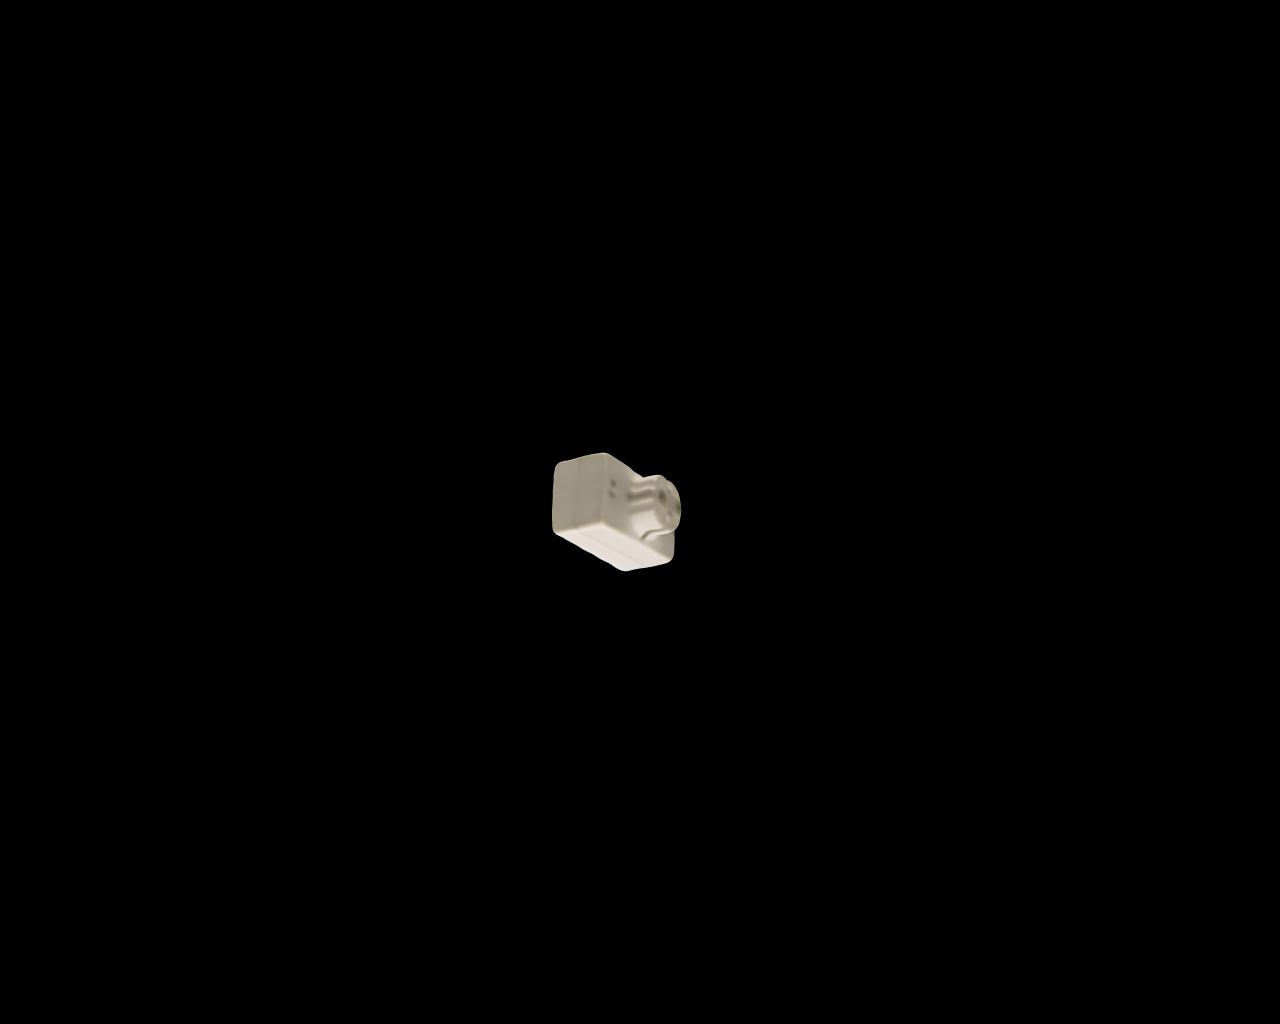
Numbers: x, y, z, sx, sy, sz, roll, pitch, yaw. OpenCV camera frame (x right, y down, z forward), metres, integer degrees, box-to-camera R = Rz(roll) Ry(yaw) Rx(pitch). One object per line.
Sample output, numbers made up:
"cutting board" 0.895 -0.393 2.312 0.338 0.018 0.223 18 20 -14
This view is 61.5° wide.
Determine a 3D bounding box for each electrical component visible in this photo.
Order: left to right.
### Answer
"electrical component" 0.001 -0.003 0.650 0.075 0.047 0.083 -13 -26 29
